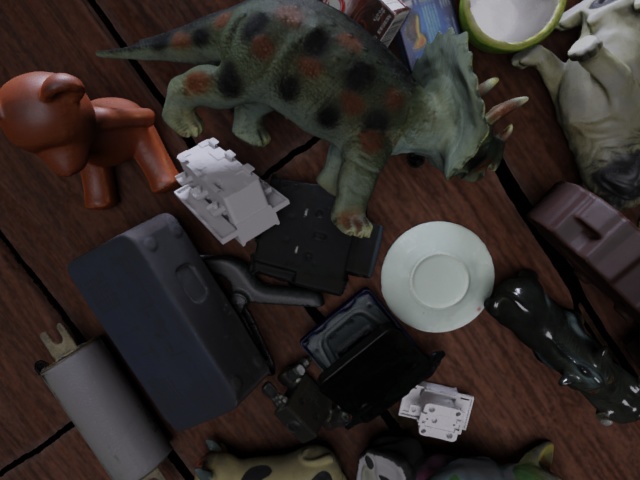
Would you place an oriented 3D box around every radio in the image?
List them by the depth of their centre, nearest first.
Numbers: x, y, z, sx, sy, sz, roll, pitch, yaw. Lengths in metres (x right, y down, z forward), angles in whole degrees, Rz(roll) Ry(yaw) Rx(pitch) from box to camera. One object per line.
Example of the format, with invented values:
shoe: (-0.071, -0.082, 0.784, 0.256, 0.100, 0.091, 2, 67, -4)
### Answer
radio: (-0.166, 0.091, 0.600, 0.131, 0.073, 0.229, -27, 98, 34)

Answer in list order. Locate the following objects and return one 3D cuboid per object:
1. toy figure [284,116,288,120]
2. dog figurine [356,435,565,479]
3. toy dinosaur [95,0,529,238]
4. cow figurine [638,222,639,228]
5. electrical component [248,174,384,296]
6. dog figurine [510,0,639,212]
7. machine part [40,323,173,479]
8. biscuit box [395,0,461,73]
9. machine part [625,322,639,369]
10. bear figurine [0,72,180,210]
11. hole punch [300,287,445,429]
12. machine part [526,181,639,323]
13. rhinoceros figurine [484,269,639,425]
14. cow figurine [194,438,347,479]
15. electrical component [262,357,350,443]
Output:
toy figure: (-0.046, -0.170, 0.574, 0.154, 0.064, 0.058, 36, 136, -6)
dog figurine: (0.175, 0.284, 0.619, 0.219, 0.192, 0.108, -2, 98, -29)
toy dinosaur: (-0.006, -0.142, 0.481, 0.405, 0.131, 0.192, 29, 111, -4)
cow figurine: (0.397, -0.022, 0.562, 0.098, 0.068, 0.167, -5, 100, -1)
electrical component: (-0.001, -0.002, 0.587, 0.134, 0.058, 0.115, 12, 85, 3)
dog figurine: (0.307, -0.143, 0.541, 0.172, 0.121, 0.190, -37, 113, 2)
machine part: (-0.255, 0.206, 0.648, 0.079, 0.079, 0.243, -31, 95, 9)
biscuit box: (0.104, -0.227, 0.551, 0.059, 0.063, 0.202, -17, 98, 7)
machine part: (0.418, 0.094, 0.509, 0.201, 0.201, 0.087, -38, 92, 10)
bear figurine: (-0.232, -0.094, 0.535, 0.120, 0.196, 0.131, -15, 99, 4)
hole punch: (0.052, 0.131, 0.612, 0.142, 0.092, 0.115, -40, 124, 1)
machine part: (0.281, 0.017, 0.526, 0.179, 0.179, 0.056, 44, 102, -3)
rhinoceros figurine: (0.264, 0.111, 0.572, 0.190, 0.112, 0.073, 44, 98, 5)
cow figurine: (-0.068, 0.295, 0.644, 0.195, 0.085, 0.127, -16, 104, 10)
electrical component: (-0.013, 0.186, 0.631, 0.045, 0.078, 0.102, -38, 92, 30)
